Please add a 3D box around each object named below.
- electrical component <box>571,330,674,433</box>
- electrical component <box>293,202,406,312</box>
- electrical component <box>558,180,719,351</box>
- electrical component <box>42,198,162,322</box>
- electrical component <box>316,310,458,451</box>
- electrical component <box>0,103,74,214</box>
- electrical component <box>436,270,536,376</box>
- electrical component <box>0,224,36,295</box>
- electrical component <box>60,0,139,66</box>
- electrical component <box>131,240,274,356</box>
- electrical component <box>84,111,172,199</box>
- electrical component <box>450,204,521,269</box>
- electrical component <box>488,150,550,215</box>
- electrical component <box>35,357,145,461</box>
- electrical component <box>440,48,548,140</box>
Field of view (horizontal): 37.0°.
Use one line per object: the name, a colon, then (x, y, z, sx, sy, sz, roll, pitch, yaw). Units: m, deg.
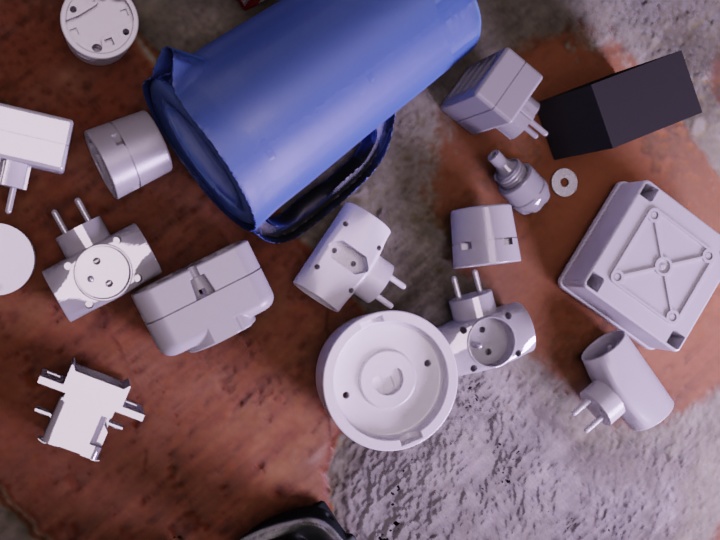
electrical component: (0.214, 0.105, 0.912, 0.079, 0.044, 0.077, -38, 100, -11)
electrical component: (0.000, 0.000, 0.854, 0.079, 0.043, 0.077, 35, 82, -13)
electrical component: (0.243, -0.003, 0.912, 0.109, 0.056, 0.108, 34, 82, -13)
electrical component: (-0.200, -0.014, 0.801, 0.077, 0.044, 0.079, -29, 97, -13)
electrical component: (0.016, 0.084, 0.851, 0.108, 0.060, 0.108, 0, 91, -15)
electrical component: (-0.258, -0.080, 0.783, 0.083, 0.047, 0.075, 12, 88, -15)
electrical component: (0.095, 0.040, 0.880, 0.077, 0.044, 0.079, -17, 95, -14)
electrical component: (-0.298, -0.027, 0.759, 0.138, 0.074, 0.052, 26, 84, -14)
electrical component: (-0.194, -0.180, 0.798, 0.055, 0.047, 0.055, 0, 91, -15)
electrical component: (-0.117, 0.024, 0.818, 0.095, 0.054, 0.059, -27, 97, -13)
electrical component: (-0.172, -0.087, 0.803, 0.047, 0.055, 0.055, -27, 97, -17)
electrical component: (0.101, -0.027, 0.876, 0.055, 0.055, 0.047, -6, 89, -15)
electrical component: (0.128, -0.075, 0.886, 0.061, 0.035, 0.035, 43, 80, -27)
electrical component: (-0.205, 0.105, 0.803, 0.081, 0.042, 0.063, 23, 88, -13)
electrical component: (0.118, -0.130, 0.863, 0.076, 0.083, 0.047, 37, 82, -12)
